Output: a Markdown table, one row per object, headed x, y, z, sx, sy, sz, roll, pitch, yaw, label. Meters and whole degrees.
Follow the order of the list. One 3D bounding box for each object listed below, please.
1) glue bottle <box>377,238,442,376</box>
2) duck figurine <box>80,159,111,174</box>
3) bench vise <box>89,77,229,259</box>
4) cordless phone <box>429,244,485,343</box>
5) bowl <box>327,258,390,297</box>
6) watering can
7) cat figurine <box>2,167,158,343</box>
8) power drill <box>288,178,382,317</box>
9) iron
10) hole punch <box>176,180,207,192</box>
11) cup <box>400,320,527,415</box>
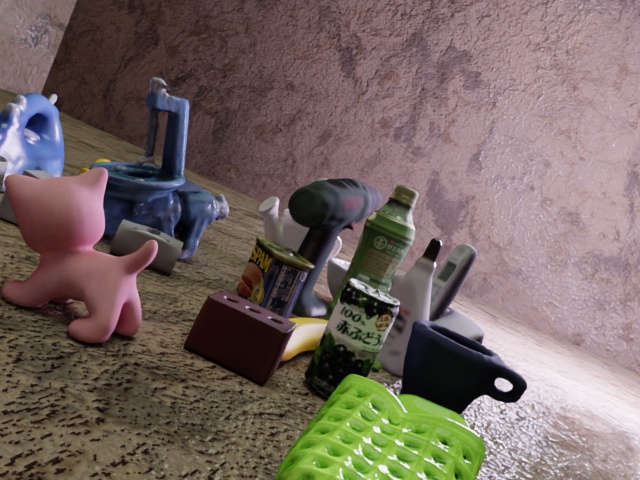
| x | y | z | sx | sy | sz | roll | pitch | yaw | label |
| --- | --- | --- | --- | --- | --- | --- | --- | --- | --- |
| 0.110 | 0.077 | 0.715 | 0.077 | 0.173 | 0.037 | 26 | 5 | 31 | glue bottle |
| -0.325 | -0.077 | 0.854 | 0.077 | 0.086 | 0.105 | 25 | 5 | 19 | duck figurine |
| -0.215 | -0.097 | 0.787 | 0.121 | 0.220 | 0.208 | 26 | 5 | 31 | bench vise |
| 0.191 | 0.096 | 0.838 | 0.094 | 0.185 | 0.147 | 22 | 5 | -21 | cordless phone |
| 0.078 | 0.096 | 0.967 | 0.167 | 0.075 | 0.167 | 23 | 5 | -2 | bowl |
| -0.030 | -0.021 | 1.019 | 0.100 | 0.194 | 0.173 | 27 | 5 | 34 | watering can |
| -0.186 | 0.002 | 0.445 | 0.127 | 0.118 | 0.067 | 24 | 5 | 9 | cat figurine |
| 0.008 | 0.003 | 0.836 | 0.075 | 0.208 | 0.230 | 25 | 5 | 22 | power drill |
| -0.432 | -0.152 | 0.824 | 0.119 | 0.141 | 0.258 | 22 | 5 | -16 | iron |
| -0.257 | -0.063 | 0.998 | 0.108 | 0.091 | 0.101 | 25 | 5 | 19 | hole punch |
| 0.126 | 0.142 | 0.545 | 0.117 | 0.095 | 0.092 | 26 | 5 | 27 | cup |
